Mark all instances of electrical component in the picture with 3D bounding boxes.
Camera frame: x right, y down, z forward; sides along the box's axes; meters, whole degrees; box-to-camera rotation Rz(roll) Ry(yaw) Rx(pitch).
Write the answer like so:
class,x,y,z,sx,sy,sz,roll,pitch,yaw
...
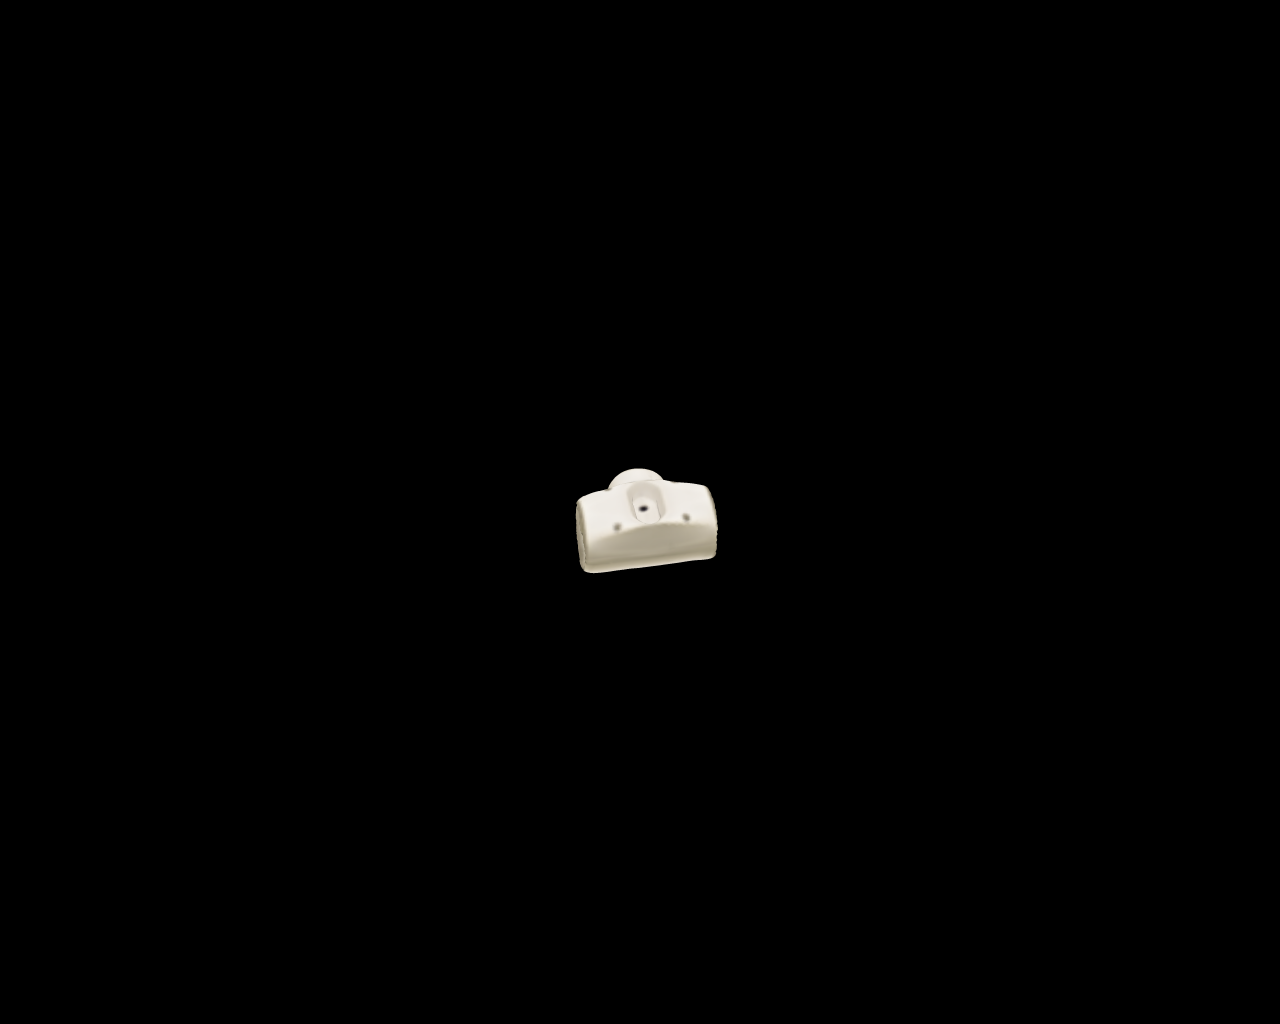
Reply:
class,x,y,z,sx,sy,sz,roll,pitch,yaw
electrical component,0.001,-0.003,0.650,0.077,0.043,0.079,-6,43,-7
